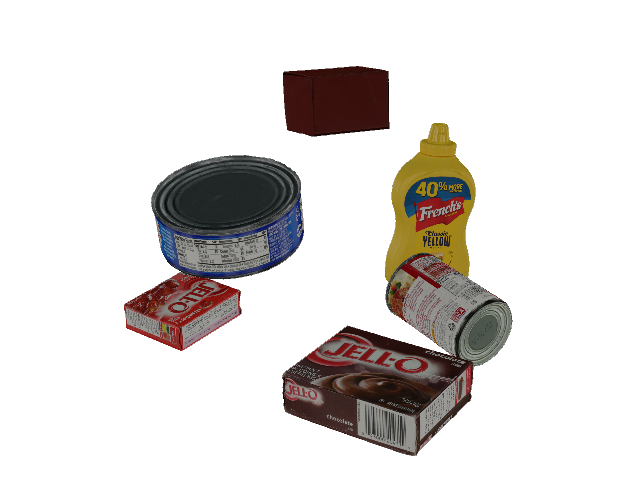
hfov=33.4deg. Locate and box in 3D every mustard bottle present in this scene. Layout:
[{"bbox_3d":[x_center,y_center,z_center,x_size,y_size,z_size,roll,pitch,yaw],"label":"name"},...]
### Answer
[{"bbox_3d":[0.129,-0.039,1.224,0.096,0.192,0.058,0,17,-12],"label":"mustard bottle"}]

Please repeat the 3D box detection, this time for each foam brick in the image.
[{"bbox_3d":[0.014,-0.120,0.916,0.078,0.051,0.053,-9,17,-27],"label":"foam brick"}]

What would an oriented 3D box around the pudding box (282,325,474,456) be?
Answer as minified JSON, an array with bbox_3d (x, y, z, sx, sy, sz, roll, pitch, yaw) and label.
[{"bbox_3d":[0.042,0.107,0.780,0.114,0.039,0.089,16,29,30],"label":"pudding box"}]

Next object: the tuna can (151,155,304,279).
[{"bbox_3d":[-0.052,-0.014,0.614,0.086,0.034,0.086,-4,33,2],"label":"tuna can"}]

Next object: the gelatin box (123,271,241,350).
[{"bbox_3d":[-0.131,0.065,1.019,0.073,0.030,0.089,18,32,32],"label":"gelatin box"}]

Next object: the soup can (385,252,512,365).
[{"bbox_3d":[0.117,0.062,0.979,0.068,0.068,0.102,0,24,-39],"label":"soup can"}]
